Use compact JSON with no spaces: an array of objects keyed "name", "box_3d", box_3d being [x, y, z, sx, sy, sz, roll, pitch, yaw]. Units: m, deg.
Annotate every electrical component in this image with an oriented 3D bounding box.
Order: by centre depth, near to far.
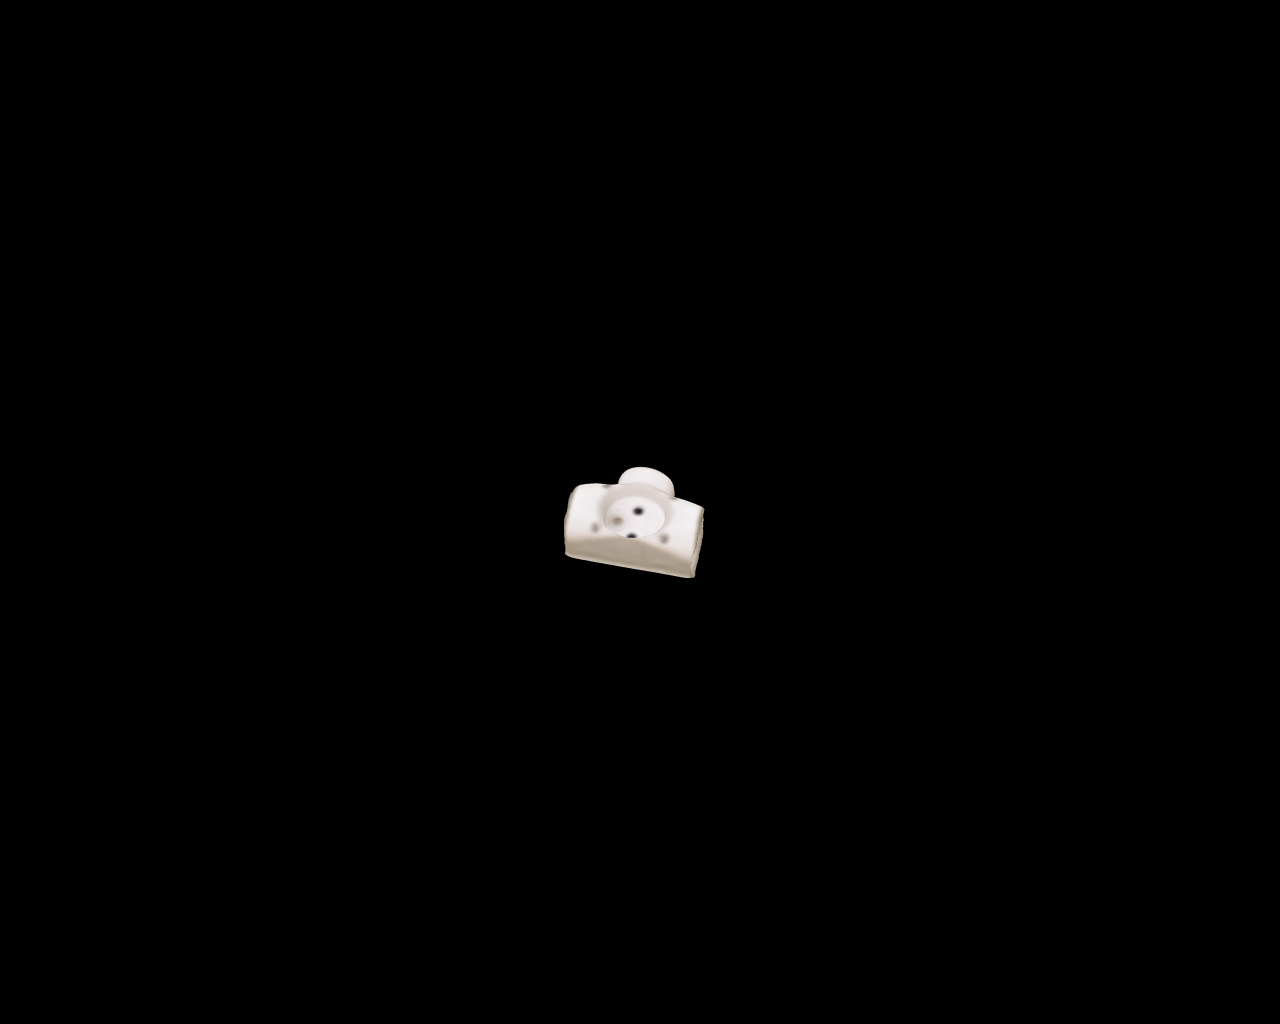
[{"name":"electrical component","box_3d":[0.001,-0.003,0.650,0.077,0.079,0.044,10,-36,8]}]
